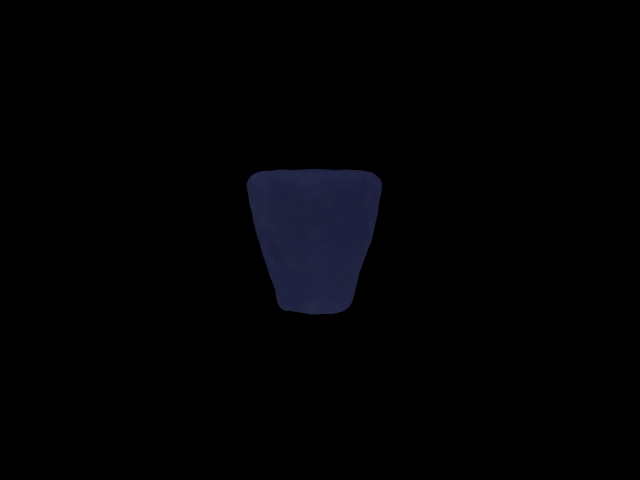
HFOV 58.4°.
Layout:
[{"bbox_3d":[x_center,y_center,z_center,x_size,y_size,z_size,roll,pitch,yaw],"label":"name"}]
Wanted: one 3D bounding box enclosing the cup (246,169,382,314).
[{"bbox_3d":[0.004,0.001,0.400,0.091,0.095,0.118,2,3,36],"label":"cup"}]
